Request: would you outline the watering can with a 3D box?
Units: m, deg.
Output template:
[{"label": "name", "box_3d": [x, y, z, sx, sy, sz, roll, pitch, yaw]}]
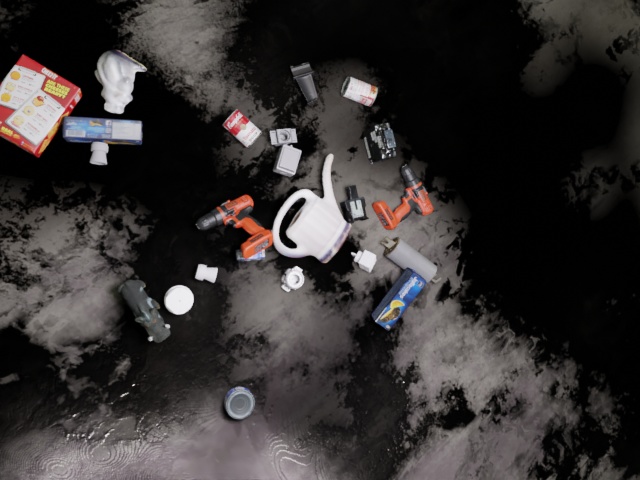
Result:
[{"label": "watering can", "box_3d": [0.005, -0.080, 1.584, 0.223, 0.103, 0.351, 39, 75, -13]}]

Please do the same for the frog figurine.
[{"label": "frog figurine", "box_3d": [-0.570, -0.438, 1.426, 0.138, 0.121, 0.160, 28, 87, 19]}]
